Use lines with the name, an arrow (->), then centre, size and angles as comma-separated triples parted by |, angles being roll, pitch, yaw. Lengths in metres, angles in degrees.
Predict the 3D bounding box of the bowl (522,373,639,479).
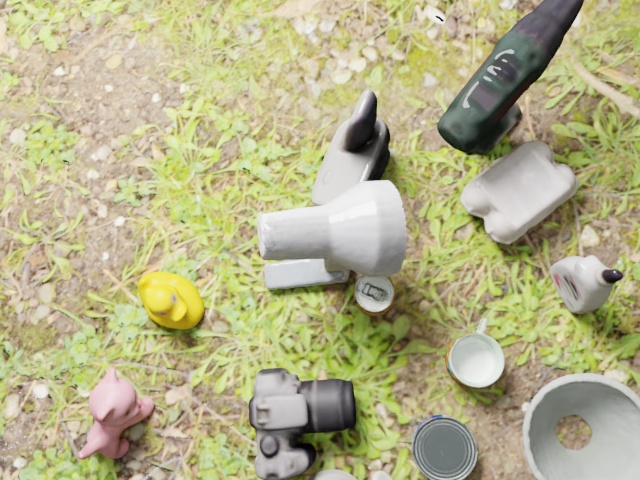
bowl -> 0.340, 0.256, 0.741 | 0.167, 0.075, 0.167 | -1, 80, 5

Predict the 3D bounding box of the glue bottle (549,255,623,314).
glue bottle -> 0.343, 0.052, 0.728 | 0.037, 0.173, 0.078 | -27, 78, 1

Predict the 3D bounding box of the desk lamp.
desk lamp -> 0.007, 0.003, 0.748 | 0.203, 0.213, 0.118 | -8, 79, 4

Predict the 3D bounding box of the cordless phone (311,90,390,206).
cordless phone -> 0.040, -0.118, 0.781 | 0.094, 0.185, 0.148 | 18, 82, 9

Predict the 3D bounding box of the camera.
camera -> -0.020, 0.242, 0.765 | 0.136, 0.101, 0.143 | -6, 79, 5

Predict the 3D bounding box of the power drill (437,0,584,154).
power drill -> 0.242, -0.202, 0.765 | 0.075, 0.208, 0.230 | 40, 86, 11

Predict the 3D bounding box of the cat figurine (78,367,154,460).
cat figurine -> -0.287, 0.241, 0.783 | 0.067, 0.118, 0.128 | 28, 84, 10

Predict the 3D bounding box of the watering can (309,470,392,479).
watering can -> 0.013, 0.344, 0.696 | 0.101, 0.194, 0.173 | 30, 84, 10

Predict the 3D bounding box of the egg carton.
egg carton -> 0.279, -0.070, 0.809 | 0.150, 0.069, 0.107 | -39, 79, -2

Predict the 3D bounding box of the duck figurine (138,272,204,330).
duck figurine -> -0.223, 0.084, 0.821 | 0.104, 0.086, 0.077 | 36, 85, 11
